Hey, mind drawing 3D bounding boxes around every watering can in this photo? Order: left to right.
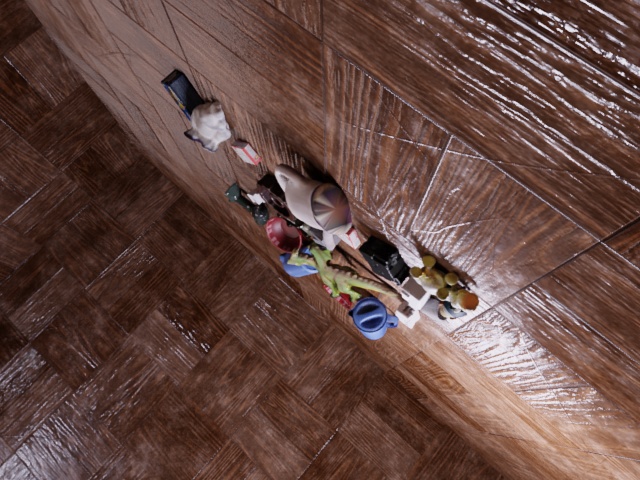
[{"bbox_3d":[0.004,-0.070,1.381,0.226,0.105,0.341,25,157,53],"label":"watering can"}]

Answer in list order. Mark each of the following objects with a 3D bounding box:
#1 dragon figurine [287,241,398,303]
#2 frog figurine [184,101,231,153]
[{"bbox_3d":[0.051,0.093,1.732,0.410,0.124,0.239,3,146,44],"label":"dragon figurine"},{"bbox_3d":[-0.320,-0.357,1.530,0.139,0.124,0.156,48,133,17],"label":"frog figurine"}]
